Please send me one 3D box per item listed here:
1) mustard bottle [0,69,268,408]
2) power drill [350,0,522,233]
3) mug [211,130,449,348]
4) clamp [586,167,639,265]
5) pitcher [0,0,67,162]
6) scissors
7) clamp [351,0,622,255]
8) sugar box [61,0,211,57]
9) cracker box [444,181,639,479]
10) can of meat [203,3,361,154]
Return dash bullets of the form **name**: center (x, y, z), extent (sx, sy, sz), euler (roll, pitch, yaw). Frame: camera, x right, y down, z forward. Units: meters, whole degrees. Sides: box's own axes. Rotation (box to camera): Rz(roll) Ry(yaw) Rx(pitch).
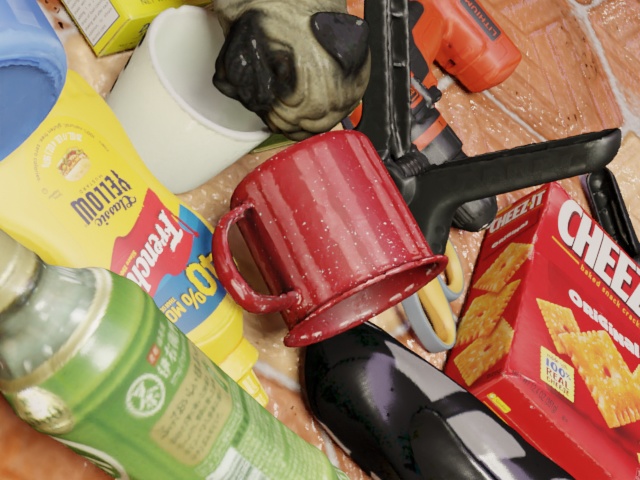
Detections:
- **mustard bottle**: center (-0.094, 0.014, 0.522), extent (0.191, 0.058, 0.096), euler (49, 47, -7)
- **power drill**: center (0.087, -0.112, 0.789), extent (0.184, 0.057, 0.187), euler (49, 40, -7)
- **mug**: center (-0.004, 0.001, 0.536), extent (0.117, 0.093, 0.081), euler (-18, 73, -35)
- **clamp**: center (0.253, 0.018, 0.879), extent (0.171, 0.039, 0.120), euler (55, 43, -10)
- **pitcher**: center (-0.201, -0.143, 0.440), extent (0.243, 0.149, 0.144), euler (54, 21, 10)
- **scissors**: center (0.051, -0.026, 0.688), extent (0.096, 0.016, 0.202), euler (-34, 106, -60)
- **clamp**: center (0.053, -0.033, 0.581), extent (0.165, 0.210, 0.036), euler (40, 36, 20)
- **sugar box**: center (-0.139, -0.200, 0.638), extent (0.093, 0.048, 0.176), euler (-30, 87, -50)
- **cracker box**: center (0.175, 0.082, 0.729), extent (0.164, 0.072, 0.213), euler (44, 40, -14)
- **can of meat**: center (-0.029, -0.106, 0.672), extent (0.101, 0.058, 0.084), euler (-21, 81, -49)
